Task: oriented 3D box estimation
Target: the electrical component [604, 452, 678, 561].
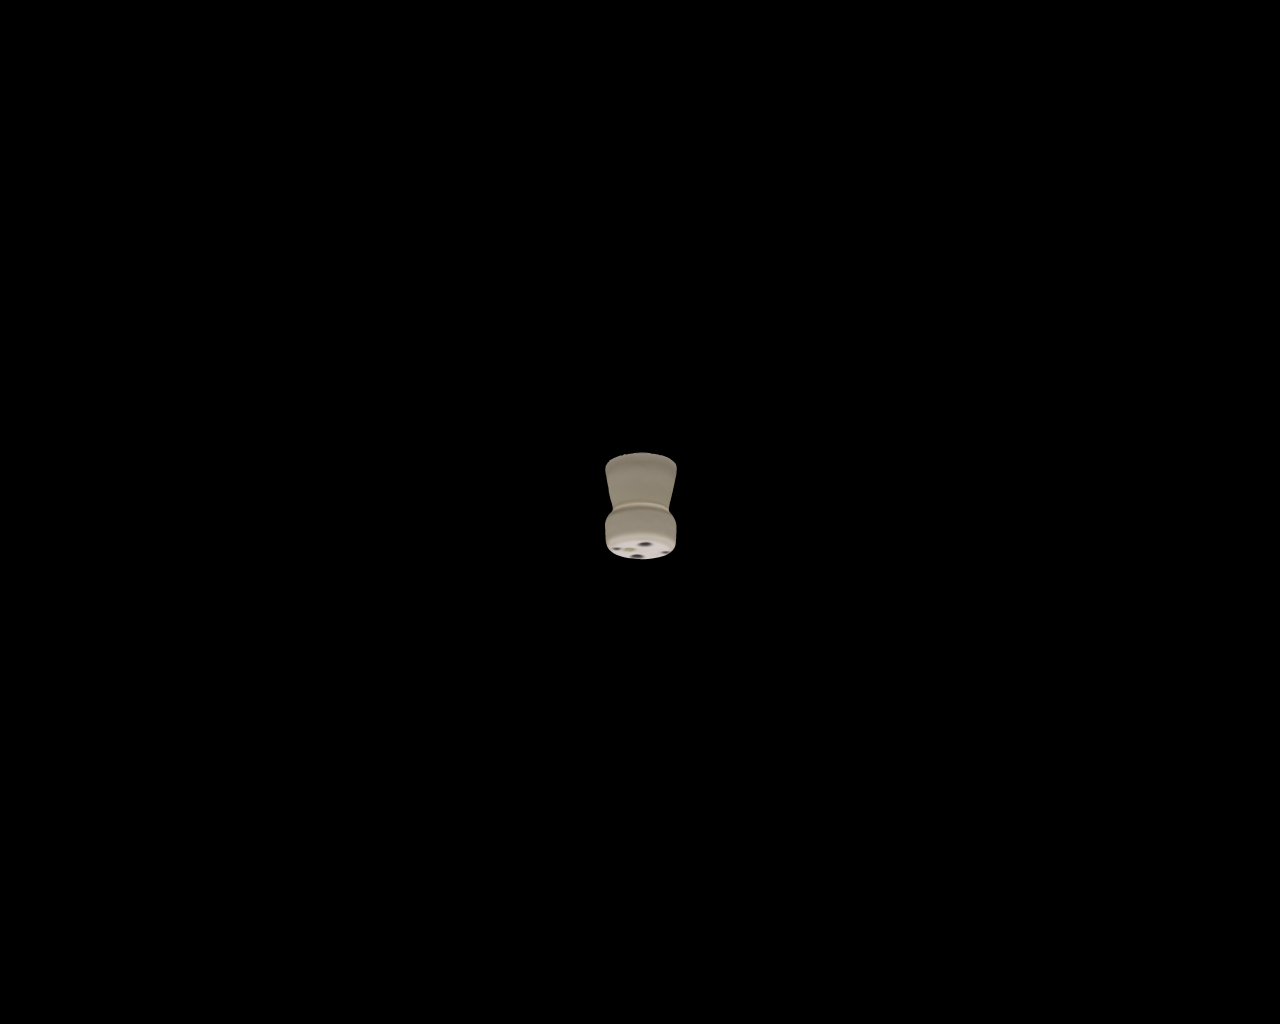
[{"bbox_3d":[0.001,-0.003,0.650,0.045,0.055,0.044,0,-20,0],"label":"electrical component"}]
